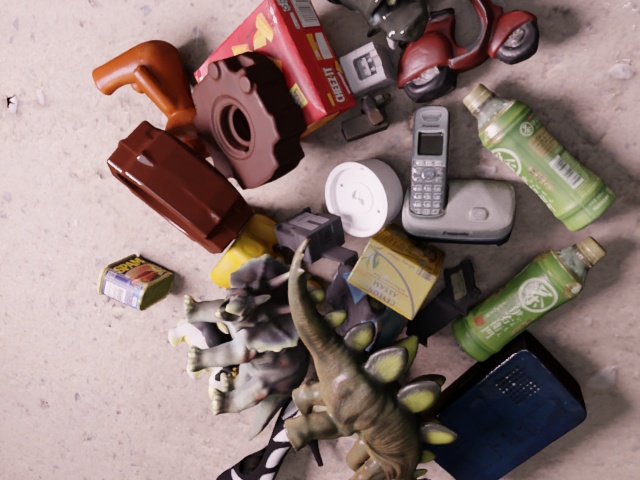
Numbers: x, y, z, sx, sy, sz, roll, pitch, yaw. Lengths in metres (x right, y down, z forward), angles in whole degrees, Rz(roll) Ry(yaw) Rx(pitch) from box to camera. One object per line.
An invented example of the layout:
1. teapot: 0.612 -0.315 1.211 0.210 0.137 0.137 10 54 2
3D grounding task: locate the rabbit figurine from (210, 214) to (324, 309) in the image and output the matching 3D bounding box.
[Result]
1. rabbit figurine: -0.081 0.072 0.838 0.173 0.122 0.162 31 112 -10

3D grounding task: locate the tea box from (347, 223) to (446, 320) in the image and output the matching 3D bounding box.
1. tea box: 0.109 0.035 0.726 0.098 0.169 0.068 31 106 12

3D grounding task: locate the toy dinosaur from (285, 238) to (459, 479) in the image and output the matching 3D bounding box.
1. toy dinosaur: 0.056 0.201 0.696 0.199 0.105 0.470 -30 119 12

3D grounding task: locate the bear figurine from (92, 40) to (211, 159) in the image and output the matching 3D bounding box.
1. bear figurine: -0.233 -0.197 0.827 0.132 0.120 0.195 -20 101 26

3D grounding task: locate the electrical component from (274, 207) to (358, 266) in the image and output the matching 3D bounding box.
1. electrical component: -0.002 -0.002 0.768 0.119 0.075 0.047 23 133 47

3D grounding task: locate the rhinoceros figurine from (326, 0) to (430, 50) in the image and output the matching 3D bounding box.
1. rhinoceros figurine: 0.057 -0.309 0.681 0.073 0.112 0.190 -43 56 -2

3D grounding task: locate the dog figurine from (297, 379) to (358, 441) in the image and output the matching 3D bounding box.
1. dog figurine: 0.083 0.251 0.838 0.190 0.121 0.172 31 117 -4

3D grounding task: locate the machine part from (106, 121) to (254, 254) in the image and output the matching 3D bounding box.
1. machine part: -0.201 -0.071 0.785 0.201 0.201 0.087 39 78 -12

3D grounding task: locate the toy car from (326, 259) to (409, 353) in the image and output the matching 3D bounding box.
1. toy car: 0.077 0.099 0.787 0.103 0.162 0.109 4 129 -22

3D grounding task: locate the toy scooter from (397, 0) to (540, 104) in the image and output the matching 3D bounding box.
1. toy scooter: 0.173 -0.265 0.685 0.184 0.075 0.135 -19 88 25

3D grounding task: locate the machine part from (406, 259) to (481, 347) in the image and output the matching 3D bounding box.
1. machine part: 0.177 0.094 0.775 0.039 0.084 0.139 23 124 -21

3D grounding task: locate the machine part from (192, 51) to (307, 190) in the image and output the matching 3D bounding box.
1. machine part: -0.098 -0.152 0.708 0.180 0.056 0.179 26 131 33

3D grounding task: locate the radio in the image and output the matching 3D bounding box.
1. radio: 0.257 0.252 0.781 0.131 0.073 0.229 43 114 4

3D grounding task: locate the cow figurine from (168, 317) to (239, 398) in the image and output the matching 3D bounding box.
1. cow figurine: -0.180 0.199 0.929 0.098 0.068 0.167 -30 93 17

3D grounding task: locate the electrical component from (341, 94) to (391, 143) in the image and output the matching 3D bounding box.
1. electrical component: 0.065 -0.167 0.737 0.078 0.102 0.045 -16 94 12

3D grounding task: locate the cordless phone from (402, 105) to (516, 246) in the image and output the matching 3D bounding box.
1. cordless phone: 0.188 -0.087 0.721 0.147 0.088 0.184 3 97 19

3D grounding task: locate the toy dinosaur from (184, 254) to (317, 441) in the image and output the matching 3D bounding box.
1. toy dinosaur: -0.080 0.170 0.797 0.192 0.131 0.404 -12 135 3

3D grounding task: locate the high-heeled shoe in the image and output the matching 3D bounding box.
1. high-heeled shoe: -0.102 0.347 0.929 0.249 0.086 0.145 -22 92 18
